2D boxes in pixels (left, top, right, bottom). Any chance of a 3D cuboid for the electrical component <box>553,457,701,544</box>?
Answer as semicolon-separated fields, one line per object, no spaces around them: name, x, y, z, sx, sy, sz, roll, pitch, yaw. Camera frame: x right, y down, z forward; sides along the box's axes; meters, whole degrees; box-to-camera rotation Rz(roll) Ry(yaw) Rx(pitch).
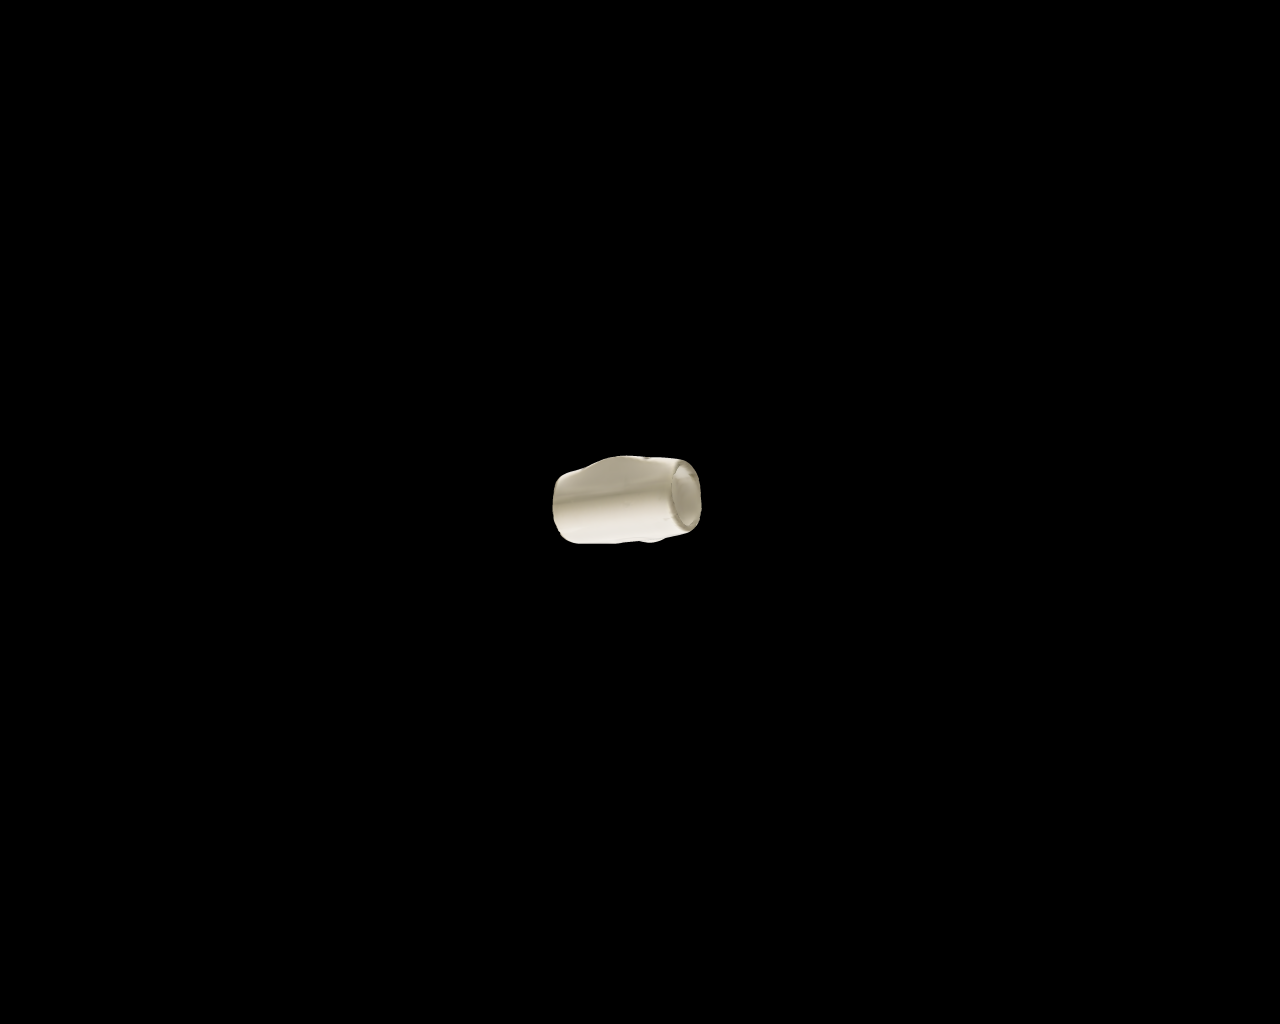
electrical component;0.001;-0.003;0.650;0.077;0.043;0.079;-7;-15;26
